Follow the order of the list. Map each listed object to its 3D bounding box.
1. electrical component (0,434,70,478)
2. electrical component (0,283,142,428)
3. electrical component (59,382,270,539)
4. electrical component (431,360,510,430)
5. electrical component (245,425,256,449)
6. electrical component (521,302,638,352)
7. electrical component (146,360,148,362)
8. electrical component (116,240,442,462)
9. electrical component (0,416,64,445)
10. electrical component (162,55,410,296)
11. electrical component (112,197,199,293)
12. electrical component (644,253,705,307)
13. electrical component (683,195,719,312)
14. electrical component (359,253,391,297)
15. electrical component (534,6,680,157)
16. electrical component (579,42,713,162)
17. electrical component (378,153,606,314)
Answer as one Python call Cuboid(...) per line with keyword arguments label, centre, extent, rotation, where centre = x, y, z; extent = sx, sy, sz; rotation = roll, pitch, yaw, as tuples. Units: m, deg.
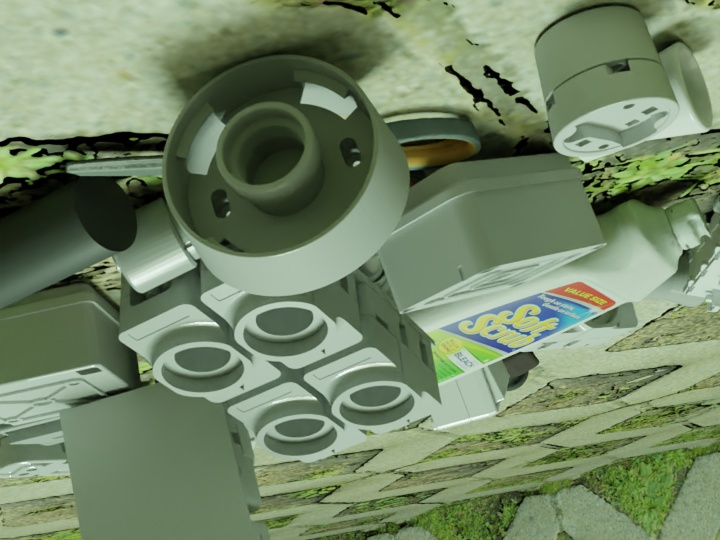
Cuboid(label="electrical component", centre=(-0.257, 0.134, 0.882), extent=(0.054, 0.059, 0.095), rotation=(-25, 158, 35))
Cuboid(label="electrical component", centre=(-0.206, 0.058, 0.687), extent=(0.109, 0.056, 0.108), rotation=(-12, 162, 0))
Cuboid(label="electrical component", centre=(-0.115, 0.169, 0.688), extent=(0.105, 0.186, 0.060), rotation=(-17, 162, 3))
Cuboid(label="electrical component", centre=(0.077, 0.068, 0.857), extent=(0.061, 0.096, 0.061), rotation=(-18, -169, 17))
Cuboid(label="electrical component", centre=(-0.131, 0.134, 0.936), extent=(0.051, 0.080, 0.080), rotation=(-4, 162, -40))
Cuboid(label="electrical component", centre=(0.173, 0.031, 0.866), extent=(0.089, 0.050, 0.056), rotation=(-3, 160, -28))
Cuboid(label="electrical component", centre=(-0.078, 0.034, 0.703), extent=(0.138, 0.052, 0.073), rotation=(-13, 162, 5))
Cuboid(label="electrical component", centre=(-0.041, 0.044, 0.631), extent=(0.105, 0.060, 0.186), rotation=(-25, 139, 20))
Cuboid(label="electrical component", centre=(-0.220, 0.097, 0.788), extent=(0.062, 0.061, 0.096), rotation=(-14, 162, 6))
Cuboid(label="electrical component", centre=(-0.031, -0.038, 0.447), extent=(0.099, 0.099, 0.064), rotation=(-15, 156, 8))
Cuboid(label="electrical component", centre=(-0.093, -0.019, 0.551), extent=(0.078, 0.040, 0.040), rotation=(-26, 162, -1))
Cuboid(label="electrical component", centre=(0.239, 0.007, 0.852), extent=(0.065, 0.044, 0.044), rotation=(2, 158, -26))
Cuboid(label="electrical component", centre=(0.278, -0.012, 0.776), extent=(0.063, 0.078, 0.121), rotation=(9, 164, 7))
Cuboid(label="electrical component", centre=(0.000, 0.000, 0.668), extent=(0.048, 0.048, 0.062), rotation=(-7, 155, -15))
Cuboid(label="electrical component", centre=(0.107, -0.083, 0.474), extent=(0.055, 0.047, 0.055), rotation=(-11, 162, -4))
Cuboid(label="electrical component", centre=(0.131, -0.078, 0.520), extent=(0.065, 0.044, 0.044), rotation=(-18, 162, 33))
Cuboid(label="electrical component", centre=(0.070, -0.022, 0.590), extent=(0.113, 0.057, 0.078), rotation=(-11, 167, -44))
